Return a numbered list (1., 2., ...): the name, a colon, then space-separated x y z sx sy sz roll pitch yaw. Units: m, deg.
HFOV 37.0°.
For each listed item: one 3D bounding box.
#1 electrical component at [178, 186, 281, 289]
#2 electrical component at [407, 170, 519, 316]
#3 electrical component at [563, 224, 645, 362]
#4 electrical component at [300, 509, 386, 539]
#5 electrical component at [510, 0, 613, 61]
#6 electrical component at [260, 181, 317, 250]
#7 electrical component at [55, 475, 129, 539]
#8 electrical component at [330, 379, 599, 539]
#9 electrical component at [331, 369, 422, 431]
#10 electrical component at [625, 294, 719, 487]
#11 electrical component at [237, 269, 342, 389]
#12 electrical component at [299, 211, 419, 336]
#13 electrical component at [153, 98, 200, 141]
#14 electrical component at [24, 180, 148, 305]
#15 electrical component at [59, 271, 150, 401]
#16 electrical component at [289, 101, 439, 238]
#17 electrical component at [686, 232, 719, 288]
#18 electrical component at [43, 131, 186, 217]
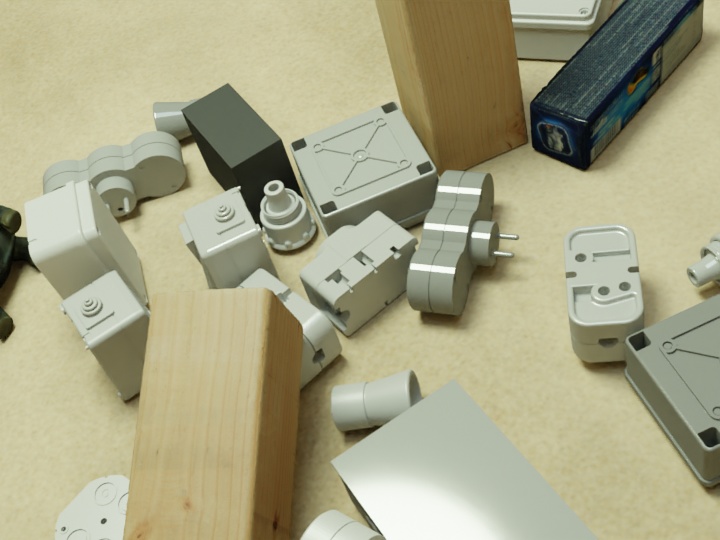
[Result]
1. electrical component: -0.111 -0.019 0.908 0.061 0.096 0.061 -25 49 -5
2. electrical component: 0.093 -0.023 0.882 0.074 0.052 0.138 6 53 21
3. electrical component: 0.185 0.020 0.814 0.054 0.059 0.095 -5 50 12
4. electrical component: -0.016 0.229 0.675 0.074 0.052 0.138 22 87 30
5. electrical component: 0.186 -0.260 1.052 0.109 0.056 0.108 8 54 22
6. electrical component: -0.068 -0.051 0.946 0.048 0.062 0.048 -8 49 10
7. electrical component: -0.176 0.193 0.779 0.080 0.051 0.080 -8 49 9
8. electrical component: 0.078 0.176 0.714 0.105 0.060 0.186 -32 50 -12
9. electrical component: 0.011 0.101 0.811 0.065 0.044 0.044 -9 49 15
10. electrical component: 0.257 0.077 0.748 0.109 0.056 0.108 -24 49 -5
11. electrical component: -0.069 0.050 0.866 0.059 0.053 0.095 -42 52 -19
12. electrical component: 0.000 0.000 0.891 0.089 0.050 0.056 -38 51 -16
13. electrical component: -0.170 -0.152 1.075 0.065 0.044 0.044 -11 49 0
14. electrical component: -0.235 -0.013 0.928 0.057 0.113 0.078 -22 48 1
15. electrical component: -0.196 0.048 0.877 0.061 0.096 0.061 -34 50 -13
16. electrical component: 0.006 -0.083 0.955 0.109 0.056 0.108 -23 49 -3
17. electrical component: 0.281 -0.008 0.821 0.062 0.043 0.043 -27 49 -6
18. electrical component: -0.233 -0.076 1.021 0.138 0.052 0.073 -18 48 1
